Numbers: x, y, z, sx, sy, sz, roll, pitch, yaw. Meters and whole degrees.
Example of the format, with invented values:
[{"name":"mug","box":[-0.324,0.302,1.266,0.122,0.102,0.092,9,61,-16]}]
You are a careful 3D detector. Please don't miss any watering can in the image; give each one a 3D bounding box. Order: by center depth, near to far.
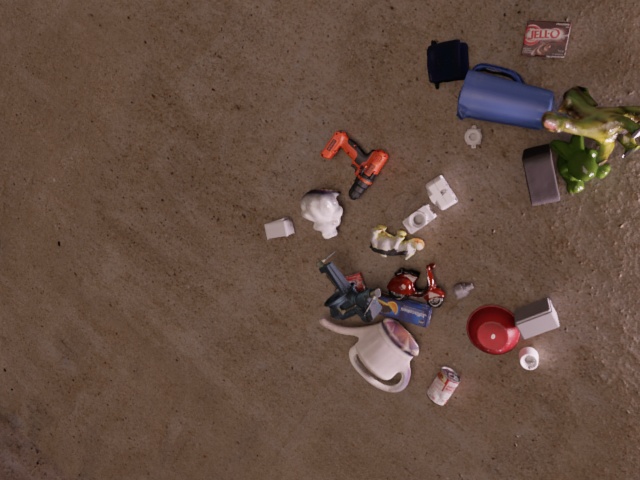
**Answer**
[{"name":"watering can","box":[0.172,0.335,1.679,0.221,0.349,0.105,-47,-9,20]}]

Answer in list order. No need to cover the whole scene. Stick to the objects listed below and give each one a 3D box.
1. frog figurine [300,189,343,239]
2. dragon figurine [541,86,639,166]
[{"name":"frog figurine","box":[0.005,-0.084,1.671,0.137,0.160,0.122,-1,-2,2]},{"name":"dragon figurine","box":[0.737,-0.328,1.317,0.413,0.247,0.119,-21,-34,-20]}]
